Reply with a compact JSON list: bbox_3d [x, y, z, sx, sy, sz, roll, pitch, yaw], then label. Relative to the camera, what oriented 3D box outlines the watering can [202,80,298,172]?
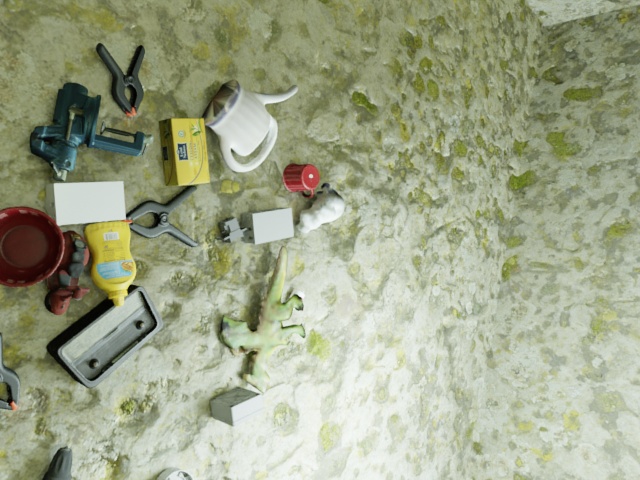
[{"bbox_3d":[-0.195,-0.361,1.449,0.221,0.104,0.353,42,62,-37],"label":"watering can"}]

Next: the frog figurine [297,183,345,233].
[{"bbox_3d":[0.005,-0.083,1.643,0.121,0.136,0.162,35,65,-23],"label":"frog figurine"}]

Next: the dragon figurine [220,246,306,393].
[{"bbox_3d":[-0.176,0.237,1.496,0.244,0.122,0.408,-13,99,-37],"label":"dragon figurine"}]
